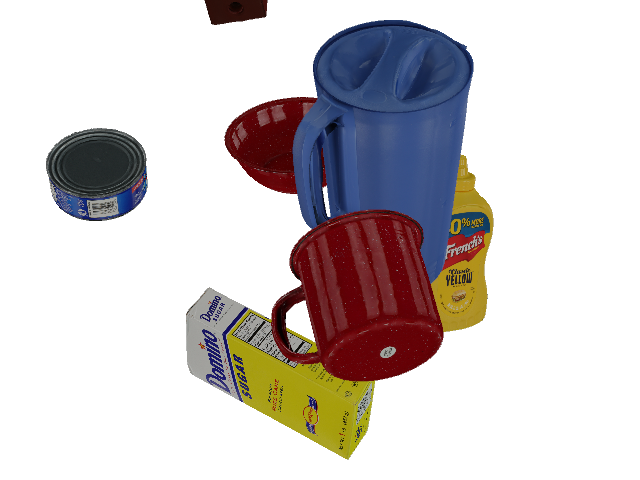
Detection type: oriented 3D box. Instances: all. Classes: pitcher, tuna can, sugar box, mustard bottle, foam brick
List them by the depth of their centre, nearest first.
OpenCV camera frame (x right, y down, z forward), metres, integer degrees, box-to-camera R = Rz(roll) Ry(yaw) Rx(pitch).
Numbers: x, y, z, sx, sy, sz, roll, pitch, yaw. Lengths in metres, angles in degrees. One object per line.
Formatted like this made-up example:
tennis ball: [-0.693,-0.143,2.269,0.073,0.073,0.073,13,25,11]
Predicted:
tuna can: [-0.194,-0.057,0.933,0.086,0.086,0.034,0,-42,-4]
foam brick: [-0.080,-0.240,0.953,0.053,0.051,0.078,-8,-41,6]
pitcher: [0.056,-0.060,0.959,0.149,0.243,0.145,0,44,3]
sugar box: [-0.039,0.120,0.959,0.176,0.093,0.048,23,50,17]
mustard bottle: [0.140,0.001,1.153,0.096,0.192,0.058,-6,21,-23]

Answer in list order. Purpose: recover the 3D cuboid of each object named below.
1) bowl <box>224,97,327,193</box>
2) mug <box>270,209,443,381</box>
bowl: [-0.027,-0.101,1.221,0.162,0.055,0.162,-2,37,2]
mug: [0.021,0.044,0.700,0.117,0.081,0.093,-22,-33,12]
